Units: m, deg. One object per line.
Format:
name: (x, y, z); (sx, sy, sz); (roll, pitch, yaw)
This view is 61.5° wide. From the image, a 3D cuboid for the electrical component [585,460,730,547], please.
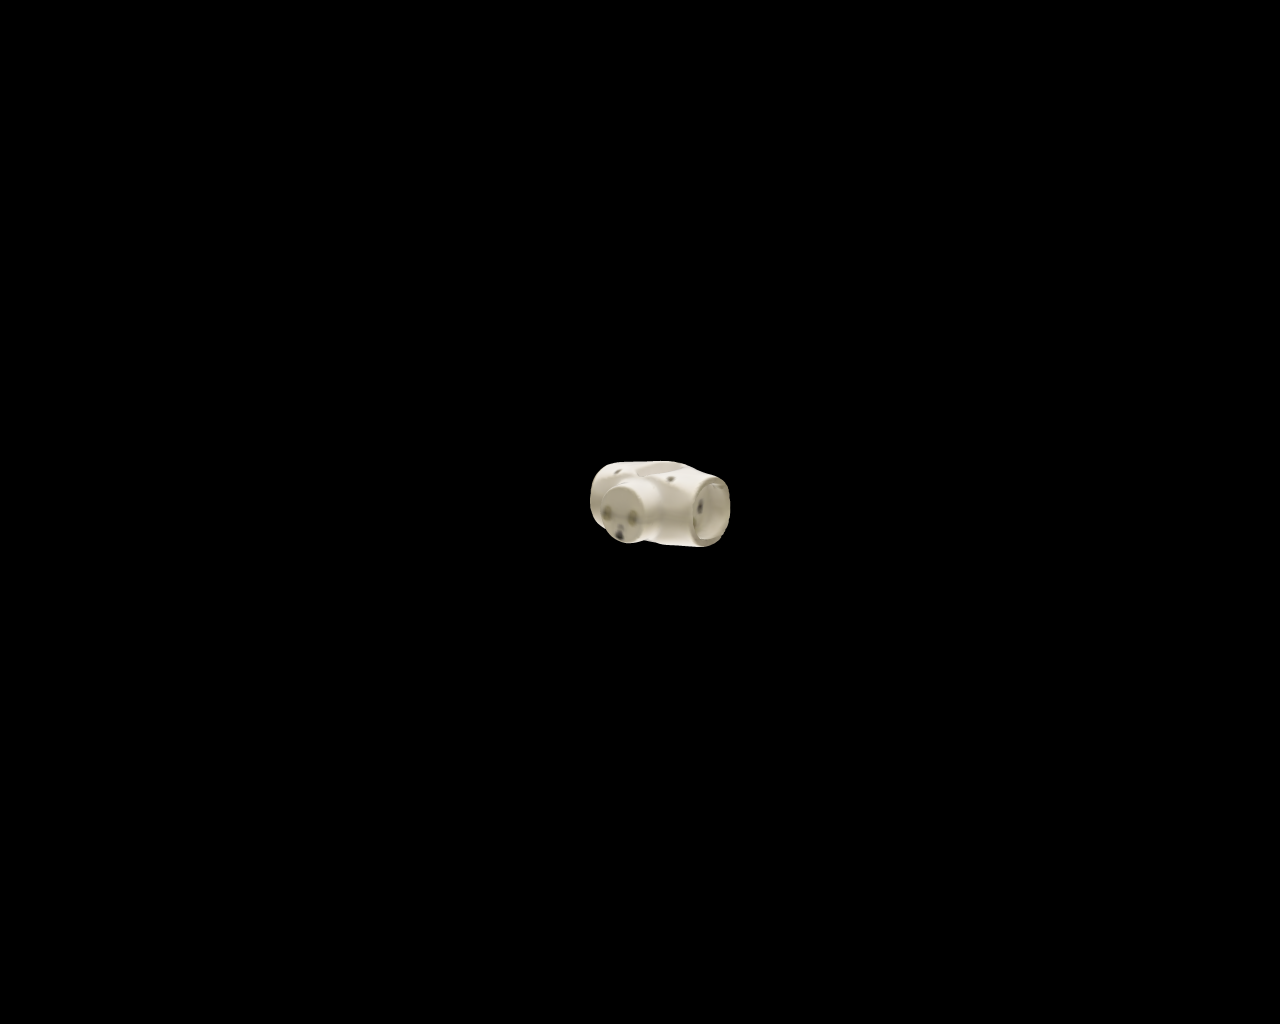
electrical component: (0.001, -0.003, 0.650); (0.077, 0.043, 0.079); (11, 18, 37)
